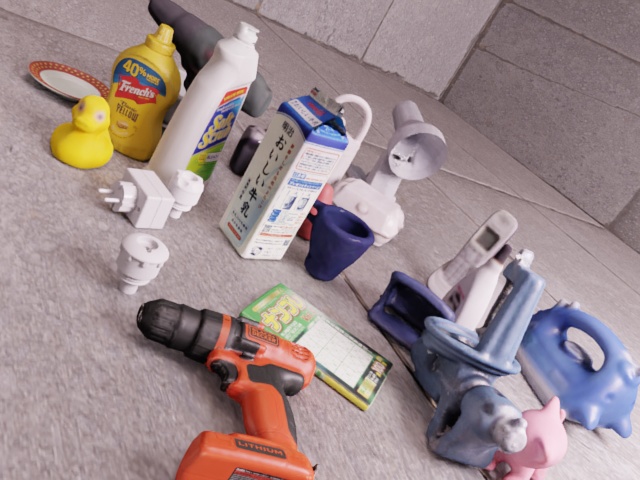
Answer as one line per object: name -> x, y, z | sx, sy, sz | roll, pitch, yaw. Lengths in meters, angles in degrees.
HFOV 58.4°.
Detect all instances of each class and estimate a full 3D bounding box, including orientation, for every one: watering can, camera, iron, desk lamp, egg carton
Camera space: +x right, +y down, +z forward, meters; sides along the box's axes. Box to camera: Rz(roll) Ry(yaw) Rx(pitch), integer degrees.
watering can -> 0.024, -0.195, 1.107 | 0.101, 0.194, 0.172 | 15, 28, -32
camera -> -0.075, -0.132, 0.981 | 0.143, 0.100, 0.136 | 26, 24, -13
iron -> 0.395, 0.172, 0.891 | 0.119, 0.141, 0.257 | 19, 26, -26
desk lamp -> 0.160, -0.181, 1.219 | 0.118, 0.213, 0.203 | 19, 26, -25
egg carton -> 0.082, -0.055, 1.057 | 0.150, 0.069, 0.107 | 35, 24, 9

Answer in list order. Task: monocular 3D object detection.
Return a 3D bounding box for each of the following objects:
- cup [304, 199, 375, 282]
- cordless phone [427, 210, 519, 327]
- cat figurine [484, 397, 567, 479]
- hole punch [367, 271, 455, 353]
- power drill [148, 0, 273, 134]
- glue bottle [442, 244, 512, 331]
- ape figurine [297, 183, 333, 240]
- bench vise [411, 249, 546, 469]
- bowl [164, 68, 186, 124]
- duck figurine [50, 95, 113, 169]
cup -> 0.008, 0.003, 0.820 | 0.117, 0.095, 0.092 | 38, 24, 16
cordless phone -> 0.274, 0.054, 0.925 | 0.094, 0.185, 0.147 | 4, 35, -46
cat figurine -> 0.239, 0.221, 0.637 | 0.128, 0.117, 0.067 | -1, 38, -51
hole punch -> 0.135, 0.091, 0.803 | 0.108, 0.091, 0.101 | 38, 24, 15
power drill -> -0.199, -0.233, 0.896 | 0.229, 0.208, 0.076 | 30, 23, -2
glue bottle -> 0.226, 0.075, 0.840 | 0.037, 0.173, 0.078 | 22, 25, -19
ape figurine -> -0.007, -0.051, 0.913 | 0.078, 0.092, 0.076 | 24, 24, -15
bench vise -> 0.199, 0.130, 0.640 | 0.122, 0.219, 0.207 | 14, 29, -34
bowl -> -0.255, -0.248, 1.028 | 0.168, 0.074, 0.167 | 26, 24, -12
duck figurine -> -0.307, -0.152, 0.763 | 0.078, 0.086, 0.104 | 26, 24, -12
